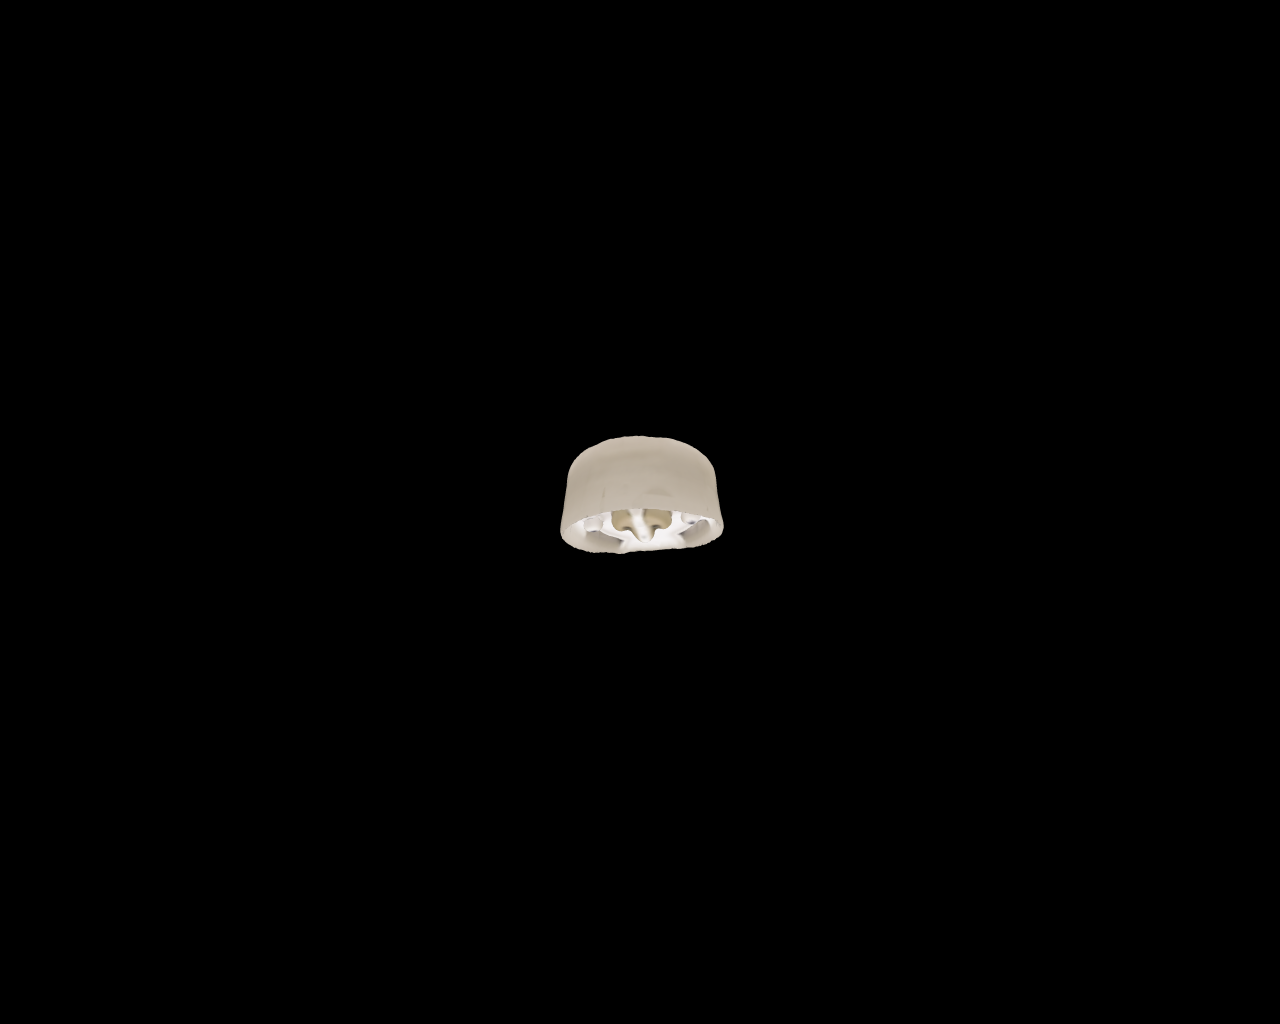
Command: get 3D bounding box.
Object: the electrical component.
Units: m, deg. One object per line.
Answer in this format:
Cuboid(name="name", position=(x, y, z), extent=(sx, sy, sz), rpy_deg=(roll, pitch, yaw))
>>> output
Cuboid(name="electrical component", position=(0.001, -0.003, 0.650), extent=(0.099, 0.064, 0.099), rpy_deg=(0, -30, 0))
